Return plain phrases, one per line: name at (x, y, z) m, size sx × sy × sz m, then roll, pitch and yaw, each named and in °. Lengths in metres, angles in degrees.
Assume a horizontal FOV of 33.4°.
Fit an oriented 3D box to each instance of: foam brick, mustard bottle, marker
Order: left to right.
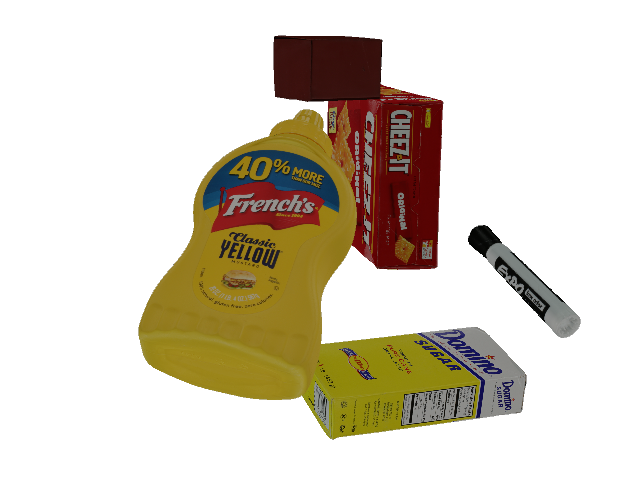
mustard bottle at (-0.030, -0.004, 0.622) m, size 0.096 × 0.191 × 0.058 m, roll 10°, pitch -37°, yaw 10°
foam brick at (0.006, -0.144, 0.890) m, size 0.078 × 0.051 × 0.053 m, roll -8°, pitch 16°, yaw -37°
marker at (0.137, 0.025, 0.737) m, size 0.020 × 0.020 × 0.121 m, roll 0°, pitch 31°, yaw -27°

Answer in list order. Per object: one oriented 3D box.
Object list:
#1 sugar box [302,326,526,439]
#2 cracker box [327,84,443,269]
sugar box at (0.076, 0.118, 0.910) m, size 0.176 × 0.048 × 0.093 m, roll -7°, pitch 26°, yaw -18°
cracker box at (0.060, -0.073, 1.108) m, size 0.072 × 0.164 × 0.214 m, roll -2°, pitch 13°, yaw -11°
